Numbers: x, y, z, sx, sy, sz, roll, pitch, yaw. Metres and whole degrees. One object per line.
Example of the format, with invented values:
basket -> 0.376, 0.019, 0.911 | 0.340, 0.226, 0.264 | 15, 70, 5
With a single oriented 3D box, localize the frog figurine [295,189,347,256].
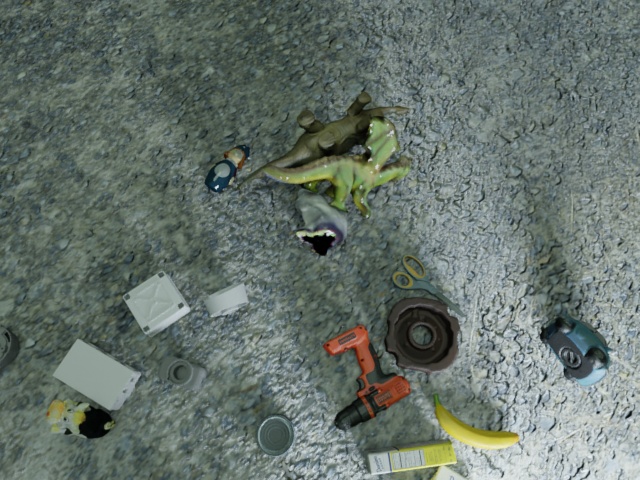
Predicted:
frog figurine -> 0.004, -0.063, 1.247 | 0.136, 0.163, 0.121 | 24, -40, -30

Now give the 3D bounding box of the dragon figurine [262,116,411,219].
dragon figurine -> 0.077, -0.187, 1.198 | 0.408, 0.240, 0.124 | 16, 23, -47
